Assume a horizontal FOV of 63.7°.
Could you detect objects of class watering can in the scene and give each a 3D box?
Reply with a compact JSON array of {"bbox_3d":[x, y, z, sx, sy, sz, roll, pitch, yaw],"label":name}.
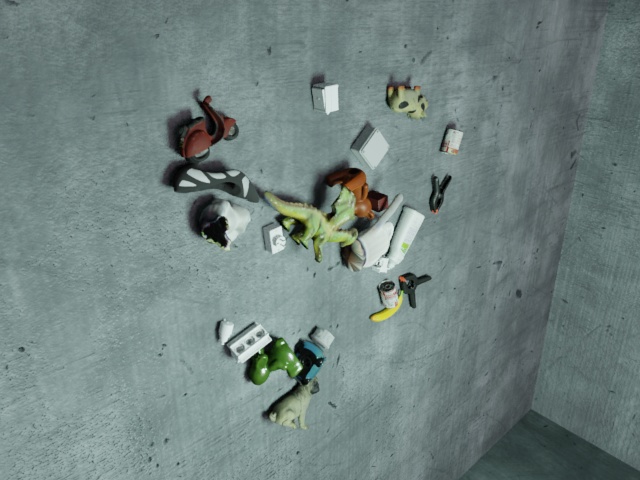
[{"bbox_3d":[0.192,-0.011,1.875,0.227,0.105,0.339,-30,147,-34],"label":"watering can"}]

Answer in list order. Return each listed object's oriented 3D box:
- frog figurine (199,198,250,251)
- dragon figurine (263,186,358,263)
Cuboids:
[{"bbox_3d":[-0.268,-0.059,1.464,0.163,0.122,0.135,-68,144,-56],"label":"frog figurine"},{"bbox_3d":[0.005,-0.083,1.646,0.244,0.124,0.402,-41,135,-7],"label":"dragon figurine"}]
